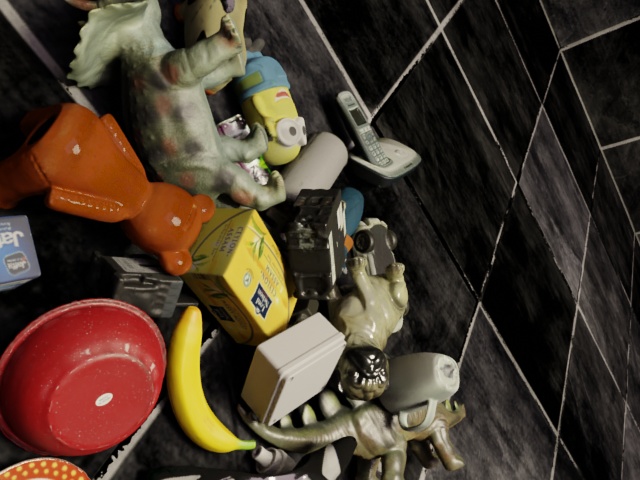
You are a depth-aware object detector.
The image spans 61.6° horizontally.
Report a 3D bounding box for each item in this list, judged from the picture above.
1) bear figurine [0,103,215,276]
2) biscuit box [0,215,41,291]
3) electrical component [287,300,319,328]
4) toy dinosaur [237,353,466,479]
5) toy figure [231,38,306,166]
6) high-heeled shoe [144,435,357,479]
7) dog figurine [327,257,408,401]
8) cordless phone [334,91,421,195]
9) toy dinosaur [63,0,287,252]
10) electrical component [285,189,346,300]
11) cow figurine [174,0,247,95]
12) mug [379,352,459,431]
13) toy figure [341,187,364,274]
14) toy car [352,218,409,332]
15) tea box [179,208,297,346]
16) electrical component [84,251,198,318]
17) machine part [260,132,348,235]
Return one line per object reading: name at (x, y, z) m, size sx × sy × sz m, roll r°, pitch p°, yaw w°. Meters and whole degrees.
bear figurine at (-0.215, -0.048, 0.558) m, size 0.195 × 0.132 × 0.120 m, roll 45°, pitch 49°, yaw -42°
biscuit box at (-0.341, 0.024, 0.431) m, size 0.202 × 0.059 × 0.062 m, roll -12°, pitch 87°, yaw -50°
electrical component at (-0.035, 0.102, 0.751) m, size 0.021 × 0.063 × 0.094 m, roll 58°, pitch 23°, yaw -20°
toy dinosaur at (0.085, 0.276, 0.812) m, size 0.471 × 0.105 × 0.198 m, roll 4°, pitch 69°, yaw -43°
toy figure at (-0.079, -0.197, 0.781) m, size 0.082 × 0.089 × 0.180 m, roll -22°, pitch 86°, yaw -31°
high-heeled shoe at (-0.075, 0.264, 0.626) m, size 0.249 × 0.086 × 0.145 m, roll -30°, pitch 77°, yaw -40°
dog figurine at (0.079, 0.138, 0.782) m, size 0.172 × 0.121 × 0.190 m, roll 8°, pitch 60°, yaw -34°
cordless phone at (0.093, -0.187, 0.972) m, size 0.146 × 0.089 × 0.184 m, roll -34°, pitch 100°, yaw -48°
toy dinosaur at (-0.159, -0.125, 0.635) m, size 0.131 × 0.192 × 0.404 m, roll -113°, pitch -172°, yaw -70°
electrical component at (-0.001, -0.002, 0.708) m, size 0.134 × 0.058 × 0.114 m, roll -68°, pitch 158°, yaw -60°
cow figurine at (-0.132, -0.305, 0.716) m, size 0.085 × 0.127 × 0.195 m, roll 14°, pitch 71°, yaw -49°
mug at (0.139, 0.206, 0.751) m, size 0.080 × 0.107 × 0.109 m, roll 28°, pitch 50°, yaw -23°
toy figure at (0.033, -0.011, 0.868) m, size 0.064 × 0.058 × 0.154 m, roll 34°, pitch 59°, yaw -29°
toy car at (0.101, 0.060, 0.926) m, size 0.073 × 0.056 × 0.201 m, roll -3°, pitch 80°, yaw -42°
tea box at (-0.091, 0.050, 0.657) m, size 0.169 × 0.068 × 0.098 m, roll 64°, pitch 36°, yaw -49°
electrical component at (-0.183, 0.050, 0.583) m, size 0.119 × 0.075 × 0.047 m, roll 8°, pitch 107°, yaw -43°
machine part at (-0.021, -0.089, 0.813) m, size 0.079 × 0.079 × 0.243 m, roll 53°, pitch 44°, yaw -24°
